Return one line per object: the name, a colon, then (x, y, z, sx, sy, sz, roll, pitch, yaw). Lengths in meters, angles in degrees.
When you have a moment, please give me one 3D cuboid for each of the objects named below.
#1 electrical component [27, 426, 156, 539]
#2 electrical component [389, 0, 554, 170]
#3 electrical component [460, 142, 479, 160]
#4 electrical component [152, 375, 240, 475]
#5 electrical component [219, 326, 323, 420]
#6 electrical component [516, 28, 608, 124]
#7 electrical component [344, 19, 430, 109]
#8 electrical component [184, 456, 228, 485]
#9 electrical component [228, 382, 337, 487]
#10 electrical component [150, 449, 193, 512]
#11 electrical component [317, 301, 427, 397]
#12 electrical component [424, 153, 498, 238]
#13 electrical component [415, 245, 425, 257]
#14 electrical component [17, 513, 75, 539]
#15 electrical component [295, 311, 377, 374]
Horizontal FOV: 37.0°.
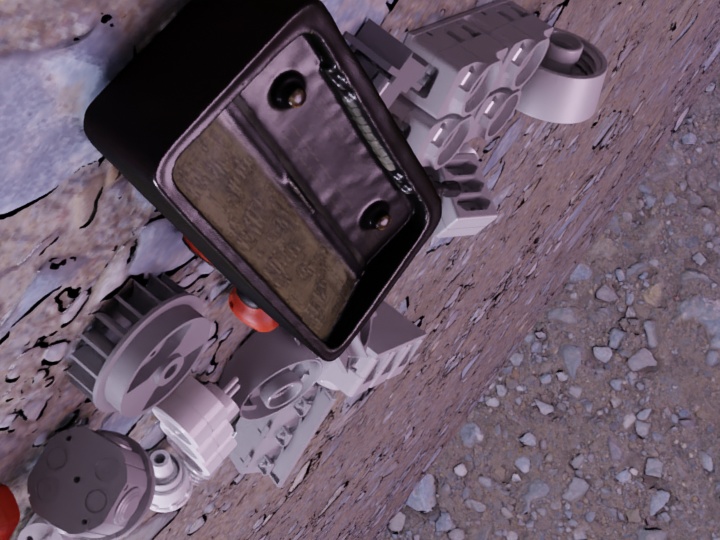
electrical component: (-0.190, 0.151, 0.763, 0.080, 0.080, 0.051, -51, 161, -7)
electrical component: (0.091, -0.160, 0.927, 0.186, 0.060, 0.105, -34, 156, -51)
electrical component: (0.080, -0.090, 1.082, 0.077, 0.044, 0.079, -51, 165, -5)
electrical component: (-0.129, 0.122, 0.928, 0.073, 0.052, 0.138, -48, 164, -20)
electrical component: (-0.085, 0.092, 1.007, 0.099, 0.064, 0.099, -30, 155, -15)
electrical component: (0.189, -0.198, 1.051, 0.108, 0.108, 0.060, -38, 153, -44)
electrical component: (0.010, -0.138, 0.774, 0.063, 0.042, 0.081, -54, 164, 10)
electrical component: (-0.157, 0.190, 1.035, 0.061, 0.035, 0.035, -50, 165, 1)
electrical component: (-0.085, 0.151, 1.099, 0.063, 0.078, 0.121, 6, 123, -47)
electrical component: (-0.174, 0.181, 0.948, 0.048, 0.048, 0.062, -44, 155, -30)
electrical component: (-0.004, 0.075, 1.118, 0.061, 0.089, 0.150, -57, 164, 16)
electrical component: (0.077, -0.059, 0.976, 0.047, 0.065, 0.077, -6, 159, -33)
electrical component: (0.034, -0.047, 1.005, 0.044, 0.065, 0.044, -6, 145, -4)
electrical component: (-0.231, 0.201, 0.805, 0.077, 0.044, 0.079, -54, 178, 7)
electrical component: (-0.030, 0.030, 0.934, 0.121, 0.063, 0.078, 67, 32, -61)
